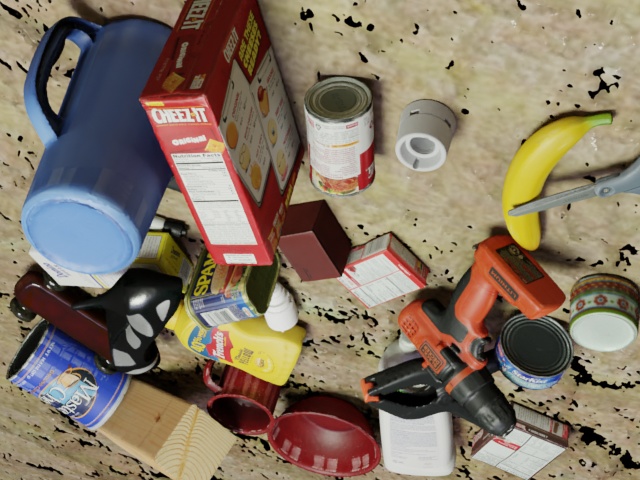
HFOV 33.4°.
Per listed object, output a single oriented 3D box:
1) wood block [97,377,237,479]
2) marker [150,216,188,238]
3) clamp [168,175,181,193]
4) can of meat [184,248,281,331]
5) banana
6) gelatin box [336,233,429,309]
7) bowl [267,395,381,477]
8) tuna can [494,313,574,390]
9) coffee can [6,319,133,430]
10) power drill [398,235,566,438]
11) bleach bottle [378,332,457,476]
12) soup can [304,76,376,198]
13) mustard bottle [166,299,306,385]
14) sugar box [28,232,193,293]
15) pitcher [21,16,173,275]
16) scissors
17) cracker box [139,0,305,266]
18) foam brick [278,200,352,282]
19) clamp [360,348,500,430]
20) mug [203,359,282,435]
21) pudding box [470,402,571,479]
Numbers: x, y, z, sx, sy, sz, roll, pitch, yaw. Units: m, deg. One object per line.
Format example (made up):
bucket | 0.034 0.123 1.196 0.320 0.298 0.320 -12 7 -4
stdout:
wood block | -0.218 0.263 1.465 0.090 0.090 0.206 44 161 -28
marker | -0.215 -0.025 1.258 0.121 0.020 0.020 16 140 2
clamp | -0.177 -0.091 1.155 0.172 0.039 0.120 -5 141 16
can of meat | -0.099 0.050 1.239 0.084 0.102 0.057 -14 131 29
banana | 0.217 -0.057 1.053 0.069 0.037 0.198 19 140 -1
gelatin box | 0.067 0.036 1.217 0.089 0.030 0.073 -24 126 37
bowl | 0.010 0.263 1.475 0.162 0.055 0.162 10 139 9
tuna can | 0.242 0.127 1.215 0.086 0.086 0.034 15 142 3
coffee can | -0.346 0.185 1.478 0.140 0.102 0.103 36 136 -20
power drill | 0.183 0.101 1.160 0.184 0.057 0.188 50 131 20
bleach bottle | 0.126 0.205 1.364 0.102 0.068 0.251 1 134 6
soup can | 0.020 -0.101 1.050 0.068 0.068 0.102 8 138 12
mustard bottle | -0.120 0.118 1.355 0.191 0.058 0.096 21 138 -4
sugar box | -0.252 0.024 1.295 0.176 0.048 0.093 6 153 17
pitcher | -0.201 -0.094 1.002 0.149 0.242 0.145 7 137 4
scissors | 0.292 -0.044 1.033 0.202 0.016 0.096 -29 128 29
cracker box | -0.085 -0.105 1.009 0.072 0.164 0.213 -2 137 18
foam brick | -0.008 0.001 1.189 0.053 0.051 0.078 -8 133 28
clamp | 0.155 0.170 1.276 0.209 0.036 0.165 6 129 -18
mug | -0.104 0.194 1.418 0.117 0.081 0.093 35 137 -19
pudding box | 0.262 0.266 1.402 0.090 0.039 0.114 22 142 -7
